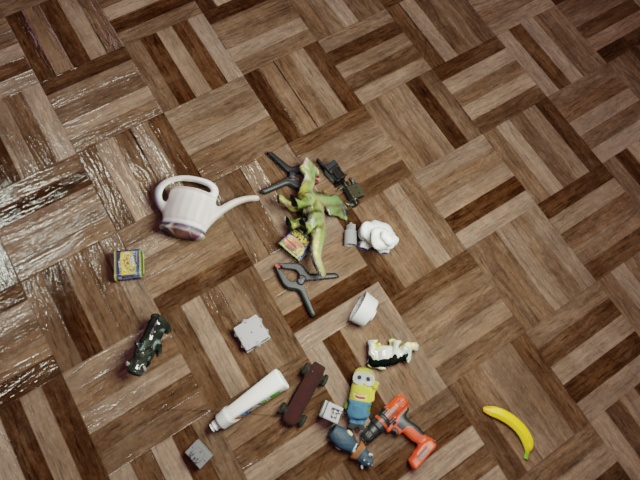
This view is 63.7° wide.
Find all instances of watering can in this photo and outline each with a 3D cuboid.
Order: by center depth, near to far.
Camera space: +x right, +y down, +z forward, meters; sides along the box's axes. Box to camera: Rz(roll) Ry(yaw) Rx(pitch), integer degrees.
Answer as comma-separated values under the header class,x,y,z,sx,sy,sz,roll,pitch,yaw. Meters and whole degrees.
class,x,y,z,sx,sy,sz,roll,pitch,yaw
watering can,-0.394,-0.101,1.729,0.348,0.102,0.228,12,71,0

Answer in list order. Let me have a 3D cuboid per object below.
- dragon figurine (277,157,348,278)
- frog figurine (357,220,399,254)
class,x,y,z,sx,sy,sz,roll,pitch,yaw
dragon figurine,0.005,-0.087,1.735,0.245,0.120,0.413,-17,78,-36
frog figurine,0.198,-0.018,1.720,0.138,0.157,0.124,30,71,5
